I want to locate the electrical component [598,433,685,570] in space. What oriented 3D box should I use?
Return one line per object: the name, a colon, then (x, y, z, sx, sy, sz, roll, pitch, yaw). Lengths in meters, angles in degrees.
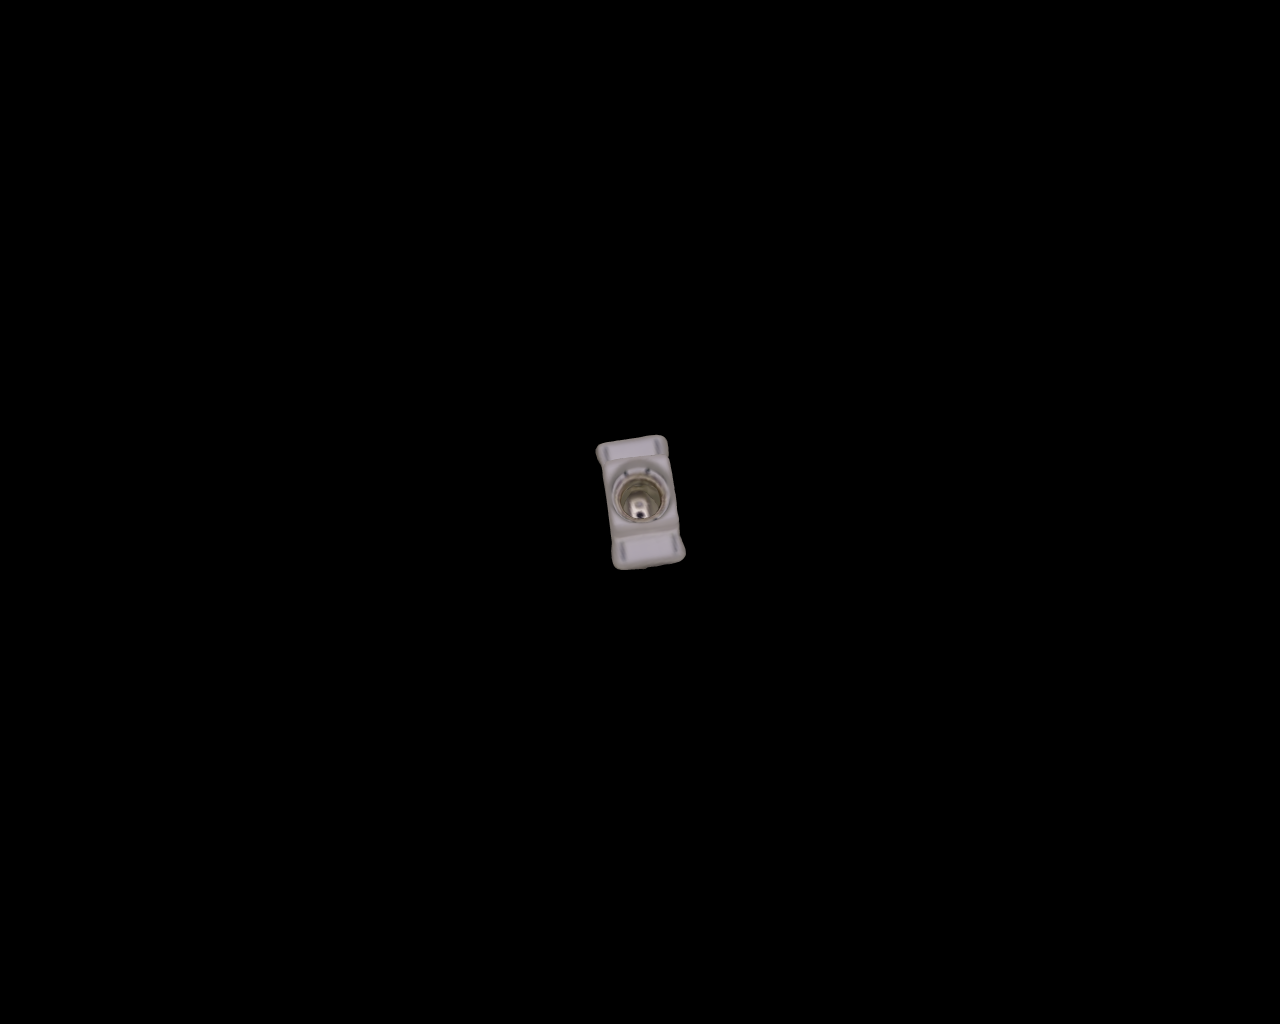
electrical component: (0.001, -0.003, 0.650, 0.042, 0.081, 0.063, -7, -19, -2)
